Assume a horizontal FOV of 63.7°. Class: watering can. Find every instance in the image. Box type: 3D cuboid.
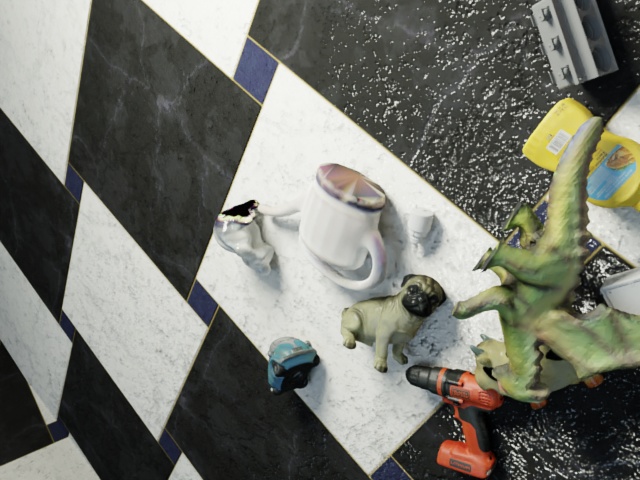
[{"bbox_3d":[0.003,-0.050,0.997,0.352,0.105,0.220,38,125,31],"label":"watering can"}]

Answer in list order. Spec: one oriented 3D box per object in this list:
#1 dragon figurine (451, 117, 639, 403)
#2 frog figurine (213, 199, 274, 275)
[{"bbox_3d":[0.339,0.067,0.698,0.244,0.124,0.403,36,119,15],"label":"dragon figurine"},{"bbox_3d":[-0.169,0.006,1.154,0.139,0.123,0.156,-133,31,-61],"label":"frog figurine"}]
